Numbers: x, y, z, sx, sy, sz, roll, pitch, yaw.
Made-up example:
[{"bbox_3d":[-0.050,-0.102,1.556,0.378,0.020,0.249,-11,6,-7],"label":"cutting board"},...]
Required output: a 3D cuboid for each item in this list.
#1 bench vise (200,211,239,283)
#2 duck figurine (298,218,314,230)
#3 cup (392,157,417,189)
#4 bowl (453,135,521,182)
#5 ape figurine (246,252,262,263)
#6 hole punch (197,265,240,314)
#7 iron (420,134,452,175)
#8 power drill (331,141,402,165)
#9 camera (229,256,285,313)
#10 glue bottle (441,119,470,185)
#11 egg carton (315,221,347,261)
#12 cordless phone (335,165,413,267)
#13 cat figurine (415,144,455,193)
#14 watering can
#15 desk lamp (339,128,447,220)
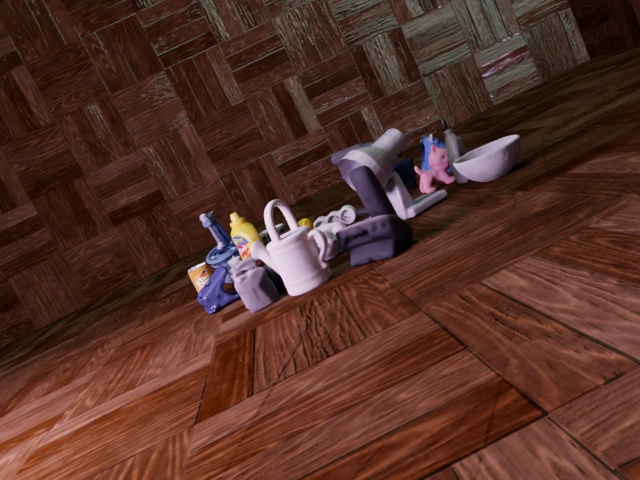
[{"bbox_3d":[-0.301,0.014,1.749,0.121,0.220,0.207,-27,9,-6],"label":"bench vise"},{"bbox_3d":[-0.031,-0.020,1.623,0.077,0.086,0.104,-28,9,-14],"label":"duck figurine"},{"bbox_3d":[0.262,-0.200,1.814,0.091,0.095,0.118,-19,11,35],"label":"cup"},{"bbox_3d":[0.411,-0.186,1.376,0.167,0.075,0.167,-25,9,5],"label":"bowl"},{"bbox_3d":[-0.154,0.073,1.410,0.077,0.092,0.076,-21,10,26],"label":"ape figurine"},{"bbox_3d":[-0.259,0.122,1.421,0.101,0.091,0.108,-29,9,-18],"label":"hole punch"},{"bbox_3d":[0.348,-0.262,1.781,0.118,0.141,0.258,-26,9,1],"label":"iron"},{"bbox_3d":[0.160,-0.200,1.734,0.229,0.208,0.076,-19,11,36],"label":"power drill"},{"bbox_3d":[-0.122,0.078,1.254,0.137,0.101,0.143,-28,9,-10],"label":"camera"},{"bbox_3d":[0.356,-0.236,1.502,0.037,0.173,0.078,-17,13,44],"label":"glue bottle"},{"bbox_3d":[0.013,0.005,1.405,0.107,0.069,0.150,-30,10,-26],"label":"egg carton"},{"bbox_3d":[0.087,-0.052,1.144,0.147,0.185,0.094,-20,11,35],"label":"cordless phone"},{"bbox_3d":[0.324,-0.207,1.607,0.128,0.118,0.067,-27,9,-10],"label":"cat figurine"},{"bbox_3d":[-0.066,0.011,1.183,0.172,0.194,0.101,-24,9,11],"label":"watering can"},{"bbox_3d":[0.172,-0.152,1.398,0.204,0.213,0.117,-30,10,-26],"label":"desk lamp"}]
